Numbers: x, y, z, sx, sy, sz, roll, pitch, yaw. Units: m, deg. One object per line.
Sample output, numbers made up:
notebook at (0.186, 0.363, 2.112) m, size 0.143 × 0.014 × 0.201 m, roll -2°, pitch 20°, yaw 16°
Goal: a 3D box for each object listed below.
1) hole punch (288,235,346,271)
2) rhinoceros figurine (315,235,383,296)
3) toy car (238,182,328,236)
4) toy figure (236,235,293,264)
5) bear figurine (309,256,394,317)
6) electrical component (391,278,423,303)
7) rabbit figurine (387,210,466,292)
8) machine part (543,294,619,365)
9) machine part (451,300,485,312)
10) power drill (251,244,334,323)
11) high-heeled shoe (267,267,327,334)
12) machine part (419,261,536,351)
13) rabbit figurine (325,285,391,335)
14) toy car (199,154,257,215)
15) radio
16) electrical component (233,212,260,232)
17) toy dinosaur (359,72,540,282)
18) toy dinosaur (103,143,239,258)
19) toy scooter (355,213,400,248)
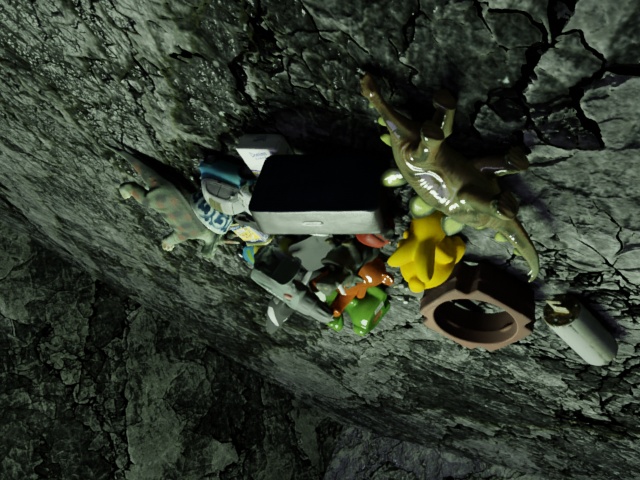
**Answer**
hole punch at (-0.003, -0.004, 1.222) m, size 0.116 × 0.092 × 0.142 m, roll -20°, pitch 133°, yaw 20°
rhinoceros figurine at (0.058, 0.043, 1.123) m, size 0.073 × 0.190 × 0.112 m, roll 2°, pitch 120°, yaw 42°
toy car at (-0.068, -0.060, 1.069) m, size 0.202 × 0.056 × 0.073 m, roll 16°, pitch 152°, yaw 5°
toy figure at (-0.137, 0.026, 1.393) m, size 0.089 × 0.082 × 0.180 m, roll 29°, pitch 153°, yaw -36°
bear figurine at (0.078, 0.098, 1.280) m, size 0.120 × 0.132 × 0.196 m, roll 52°, pitch 157°, yaw -6°
electrical component at (0.215, 0.119, 1.289) m, size 0.078 × 0.045 × 0.102 m, roll 22°, pitch 155°, yaw 10°
rabbit figurine at (0.190, 0.004, 0.990) m, size 0.122 × 0.162 × 0.173 m, roll 28°, pitch 141°, yaw 24°
machine part at (0.527, 0.183, 1.086) m, size 0.243 × 0.079 × 0.079 m, roll 37°, pitch 153°, yaw -27°
machine part at (0.326, 0.155, 1.268) m, size 0.139 × 0.039 × 0.084 m, roll 34°, pitch 149°, yaw -15°
power drill at (-0.068, 0.099, 1.257) m, size 0.232 × 0.086 × 0.207 m, roll 30°, pitch 167°, yaw 19°
high-heeled shoe at (-0.052, 0.170, 1.450) m, size 0.145 × 0.248 × 0.086 m, roll 31°, pitch -166°, yaw 40°
machine part at (0.331, 0.140, 1.134) m, size 0.201 × 0.087 × 0.201 m, roll 29°, pitch 145°, yaw -9°
rabbit figurine at (0.079, 0.170, 1.424) m, size 0.170 × 0.159 × 0.121 m, roll 30°, pitch 171°, yaw 28°
toy car at (-0.195, -0.110, 1.149) m, size 0.162 × 0.103 × 0.109 m, roll 20°, pitch 154°, yaw 6°
radio at (0.002, -0.082, 0.935) m, size 0.230 × 0.131 × 0.073 m, roll 1°, pitch 148°, yaw 16°
electrical component at (-0.129, -0.056, 1.226) m, size 0.119 × 0.075 × 0.047 m, roll 15°, pitch 154°, yaw 31°
toy dinosaur at (0.221, -0.080, 0.828) m, size 0.471 × 0.105 × 0.198 m, roll 42°, pitch 160°, yaw -14°
toy dinosaur at (-0.358, -0.088, 1.339) m, size 0.192 × 0.131 × 0.404 m, roll -7°, pitch 138°, yaw 30°
toy scooter at (0.092, -0.038, 1.010) m, size 0.183 × 0.075 × 0.135 m, roll 38°, pitch 174°, yaw -32°
